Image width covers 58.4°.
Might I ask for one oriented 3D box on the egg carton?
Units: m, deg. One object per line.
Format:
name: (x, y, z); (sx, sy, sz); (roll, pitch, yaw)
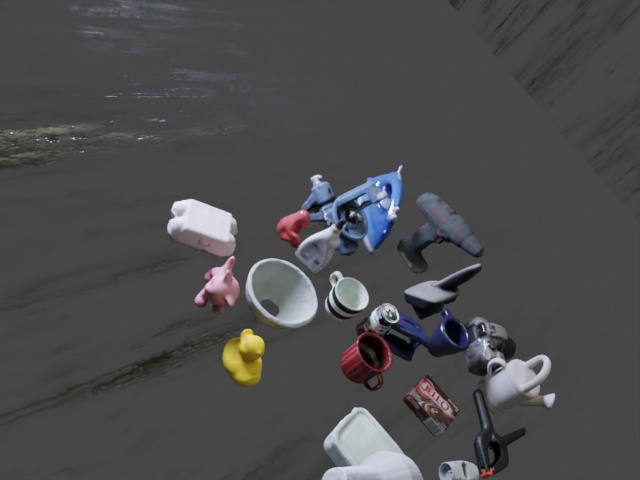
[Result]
egg carton: (-0.250, -0.022, 1.228); (0.151, 0.069, 0.107); (20, 45, -24)

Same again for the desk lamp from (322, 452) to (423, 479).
desk lamp: (0.038, 0.431, 0.952); (0.204, 0.213, 0.118); (11, 49, -32)

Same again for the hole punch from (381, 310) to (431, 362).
hole punch: (0.203, 0.216, 1.366); (0.109, 0.091, 0.101); (30, 42, -14)

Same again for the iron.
iron: (0.184, -0.091, 1.579); (0.119, 0.141, 0.258); (26, 43, -19)

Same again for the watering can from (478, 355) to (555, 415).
watering can: (0.496, 0.349, 1.405); (0.173, 0.193, 0.101); (26, 43, -18)

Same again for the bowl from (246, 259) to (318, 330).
bowl: (-0.093, 0.127, 1.219); (0.168, 0.074, 0.167); (22, 44, -23)

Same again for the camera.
camera: (0.456, 0.281, 1.505); (0.137, 0.100, 0.143); (21, 45, -24)

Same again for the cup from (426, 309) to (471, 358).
cup: (0.306, 0.239, 1.425); (0.092, 0.094, 0.117); (12, 49, -31)

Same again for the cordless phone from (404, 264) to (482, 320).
cordless phone: (0.319, 0.116, 1.474); (0.148, 0.184, 0.094); (-17, 67, -46)

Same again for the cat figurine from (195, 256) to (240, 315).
cat figurine: (-0.193, 0.089, 1.140); (0.067, 0.117, 0.128); (27, 43, -17)

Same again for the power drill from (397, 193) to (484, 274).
power drill: (0.314, -0.002, 1.555); (0.076, 0.208, 0.229); (-12, 63, -44)

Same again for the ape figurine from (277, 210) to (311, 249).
ape figurine: (-0.056, -0.036, 1.378); (0.076, 0.092, 0.078); (41, 40, -2)

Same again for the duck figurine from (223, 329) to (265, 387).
duck figurine: (-0.135, 0.221, 1.095); (0.078, 0.086, 0.104); (2, 54, -37)

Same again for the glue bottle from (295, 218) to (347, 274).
glue bottle: (0.012, 0.005, 1.334); (0.078, 0.173, 0.037); (45, 40, 4)

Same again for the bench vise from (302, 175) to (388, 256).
bench vise: (0.056, -0.087, 1.414); (0.207, 0.219, 0.122); (40, 40, -3)
